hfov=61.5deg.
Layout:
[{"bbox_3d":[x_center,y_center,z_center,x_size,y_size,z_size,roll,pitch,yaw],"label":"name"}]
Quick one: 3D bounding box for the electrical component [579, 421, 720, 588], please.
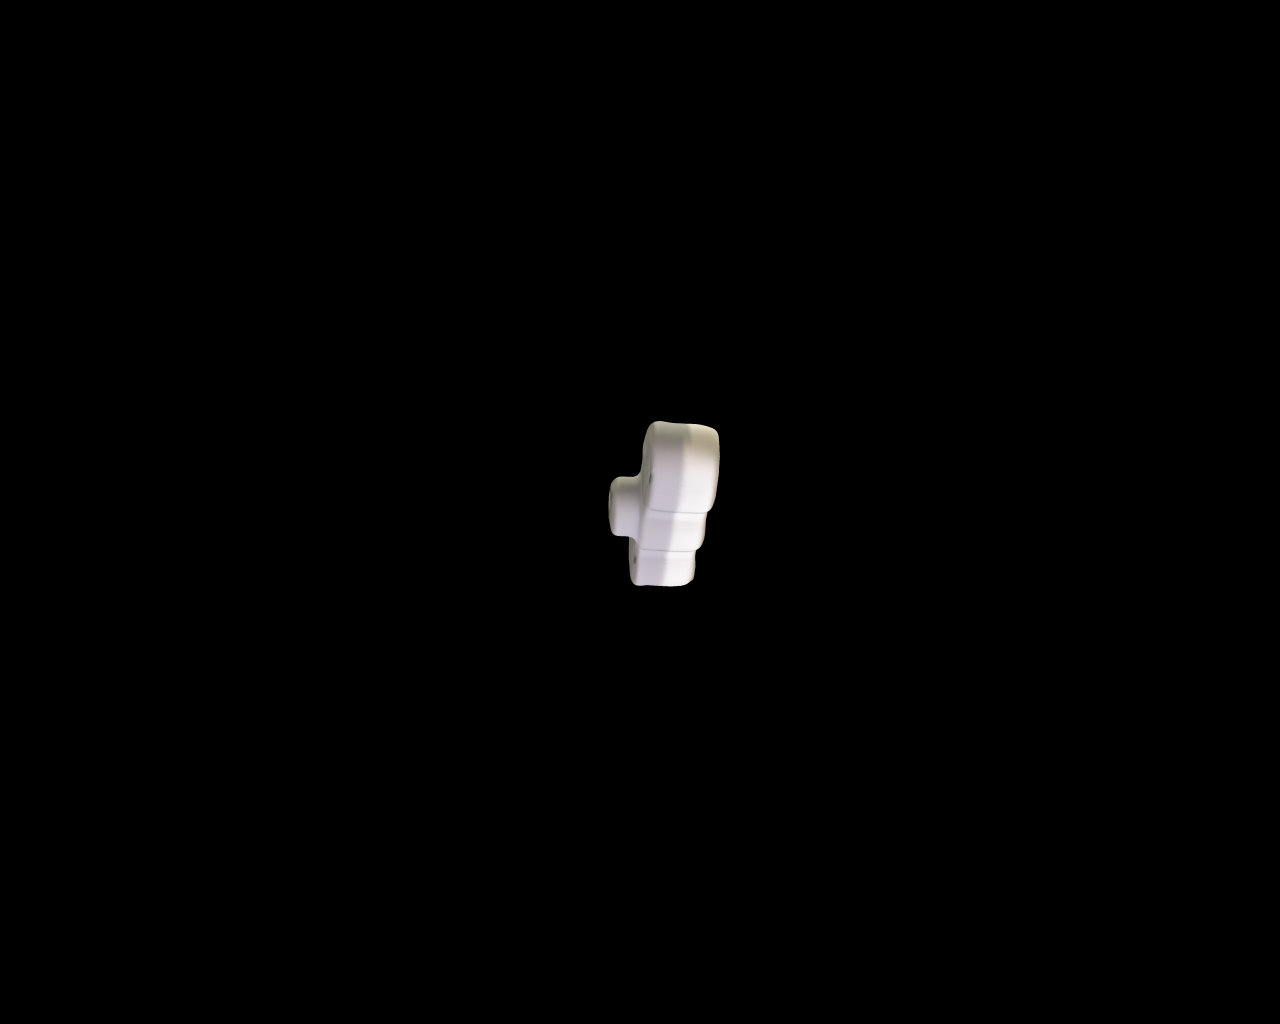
[{"bbox_3d":[0.001,-0.003,0.650,0.074,0.052,0.138,3,-33,-5],"label":"electrical component"}]
